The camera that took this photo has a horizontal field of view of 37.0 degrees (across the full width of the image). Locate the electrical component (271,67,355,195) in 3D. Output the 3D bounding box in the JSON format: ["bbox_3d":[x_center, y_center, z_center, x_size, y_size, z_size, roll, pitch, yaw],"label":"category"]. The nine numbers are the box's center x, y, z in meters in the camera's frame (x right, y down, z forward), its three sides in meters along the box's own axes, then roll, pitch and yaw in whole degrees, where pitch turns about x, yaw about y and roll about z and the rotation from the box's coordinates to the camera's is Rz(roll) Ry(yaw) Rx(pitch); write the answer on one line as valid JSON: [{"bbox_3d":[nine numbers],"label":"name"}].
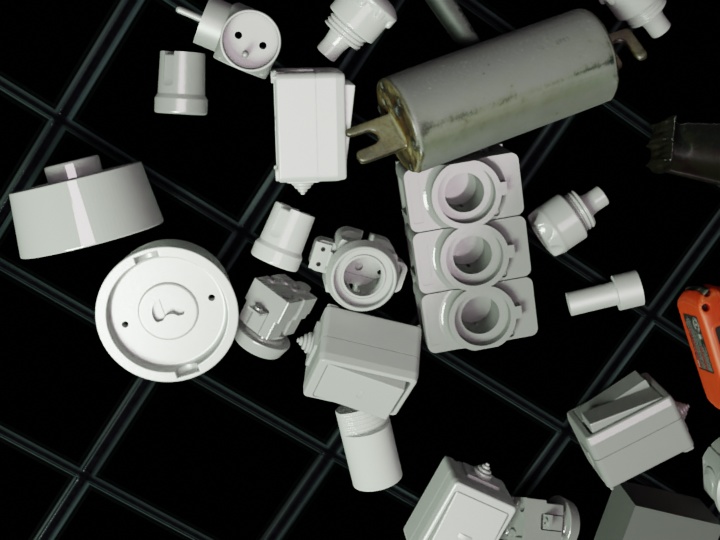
[{"bbox_3d":[-0.036,-0.106,0.824,0.061,0.061,0.096,-2,105,-5],"label":"electrical component"}]

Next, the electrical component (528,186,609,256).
[{"bbox_3d":[0.171,-0.044,0.872,0.062,0.043,0.043,-34,105,2],"label":"electrical component"}]

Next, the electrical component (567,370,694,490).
[{"bbox_3d":[0.233,0.129,0.913,0.096,0.061,0.061,-27,106,2],"label":"electrical component"}]

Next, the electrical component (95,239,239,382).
[{"bbox_3d":[-0.150,0.027,0.847,0.108,0.060,0.108,-1,105,-6],"label":"electrical component"}]

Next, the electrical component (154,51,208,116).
[{"bbox_3d":[-0.135,-0.142,0.816,0.040,0.040,0.046,2,98,-7],"label":"electrical component"}]

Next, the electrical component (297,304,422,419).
[{"bbox_3d":[-0.005,0.074,0.862,0.096,0.061,0.061,14,142,-9],"label":"electrical component"}]

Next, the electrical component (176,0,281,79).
[{"bbox_3d":[-0.097,-0.176,0.791,0.079,0.077,0.044,21,101,-10],"label":"electrical component"}]

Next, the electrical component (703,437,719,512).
[{"bbox_3d":[0.344,0.184,0.945,0.080,0.051,0.080,-1,105,-6],"label":"electrical component"}]

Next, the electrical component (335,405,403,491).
[{"bbox_3d":[0.006,0.139,0.902,0.043,0.043,0.081,-14,105,-2],"label":"electrical component"}]

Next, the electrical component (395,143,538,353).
[{"bbox_3d":[0.086,-0.017,0.860,0.089,0.061,0.150,-10,105,-3],"label":"electrical component"}]

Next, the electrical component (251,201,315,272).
[{"bbox_3d":[-0.060,-0.027,0.854,0.040,0.040,0.046,22,95,-11],"label":"electrical component"}]

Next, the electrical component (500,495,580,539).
[{"bbox_3d":[0.156,0.218,0.932,0.055,0.066,0.048,11,77,-21],"label":"electrical component"}]

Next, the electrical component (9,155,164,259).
[{"bbox_3d":[-0.206,-0.052,0.799,0.108,0.108,0.060,-14,99,-2],"label":"electrical component"}]

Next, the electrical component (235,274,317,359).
[{"bbox_3d":[-0.071,0.037,0.862,0.048,0.066,0.055,36,109,21],"label":"electrical component"}]

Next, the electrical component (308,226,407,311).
[{"bbox_3d":[0.000,0.000,0.858,0.078,0.057,0.058,16,102,-10],"label":"electrical component"}]

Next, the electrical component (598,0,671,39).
[{"bbox_3d":[0.217,-0.208,0.834,0.048,0.048,0.062,-42,111,5],"label":"electrical component"}]

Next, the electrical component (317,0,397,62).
[{"bbox_3d":[-0.006,-0.187,0.816,0.048,0.048,0.062,39,104,-14],"label":"electrical component"}]

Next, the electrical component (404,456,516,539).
[{"bbox_3d":[0.088,0.209,0.919,0.062,0.061,0.096,26,100,-12],"label":"electrical component"}]
